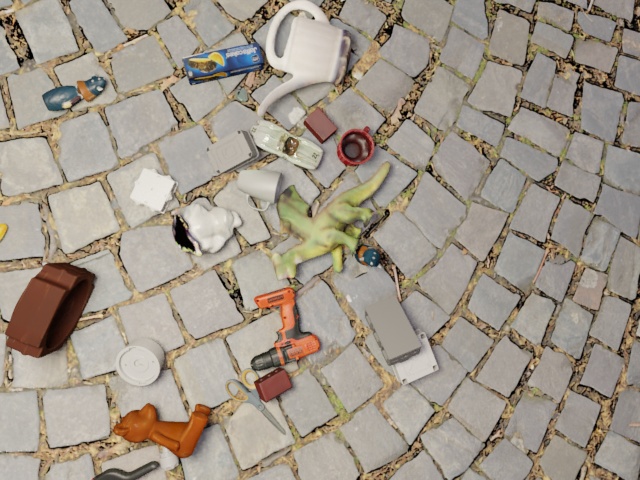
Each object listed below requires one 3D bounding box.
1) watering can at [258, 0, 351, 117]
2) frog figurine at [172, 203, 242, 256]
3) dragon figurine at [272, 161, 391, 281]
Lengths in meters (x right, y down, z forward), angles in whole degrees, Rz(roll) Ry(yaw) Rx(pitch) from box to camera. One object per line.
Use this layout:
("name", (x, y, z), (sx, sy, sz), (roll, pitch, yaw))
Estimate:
("watering can", (-0.037, -0.460, 1.342), (0.224, 0.103, 0.351), (13, 79, -8))
("frog figurine", (-0.287, -0.036, 1.303), (0.138, 0.120, 0.162), (51, 46, 5))
("dragon figurine", (0.004, -0.067, 1.338), (0.243, 0.120, 0.415), (24, 75, 2))
